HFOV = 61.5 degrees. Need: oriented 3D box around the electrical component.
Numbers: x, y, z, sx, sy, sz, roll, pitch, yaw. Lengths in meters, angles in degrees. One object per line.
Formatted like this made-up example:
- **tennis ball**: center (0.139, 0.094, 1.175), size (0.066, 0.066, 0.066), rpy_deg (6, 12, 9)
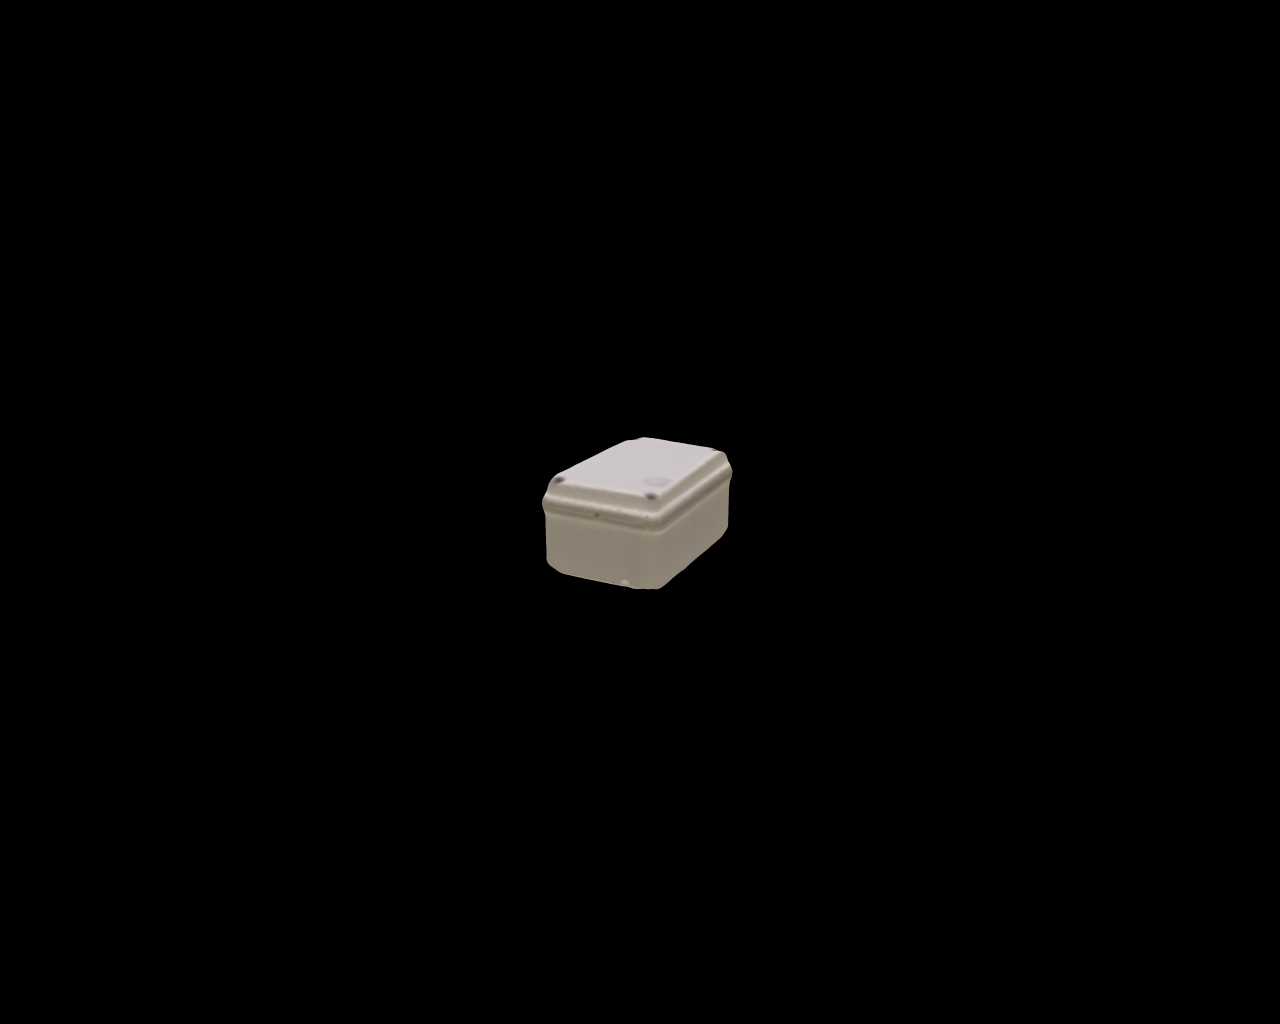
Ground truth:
- **electrical component**: center (0.001, -0.003, 0.650), size (0.078, 0.057, 0.113), rpy_deg (10, 23, 26)
